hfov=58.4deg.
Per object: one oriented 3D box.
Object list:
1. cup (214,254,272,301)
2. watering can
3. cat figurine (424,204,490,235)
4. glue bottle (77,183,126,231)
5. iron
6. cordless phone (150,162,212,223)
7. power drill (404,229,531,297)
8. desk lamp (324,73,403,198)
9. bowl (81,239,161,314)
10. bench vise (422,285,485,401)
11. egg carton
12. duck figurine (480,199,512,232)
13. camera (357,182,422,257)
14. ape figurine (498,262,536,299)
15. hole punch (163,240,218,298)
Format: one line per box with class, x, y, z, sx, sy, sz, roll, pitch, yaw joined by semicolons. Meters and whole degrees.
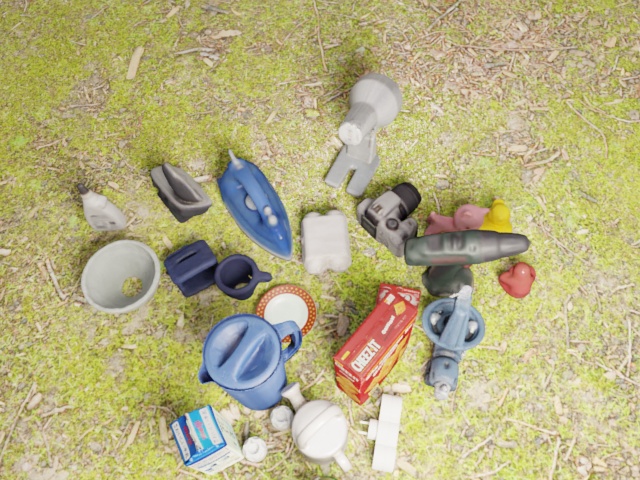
cup;-0.155;0.088;1.202;0.117;0.095;0.091;1;63;3
watering can;-0.007;0.333;1.017;0.172;0.194;0.101;27;67;15
cat figurine;0.296;-0.042;1.237;0.127;0.118;0.067;7;64;6
glue bottle;-0.489;-0.074;1.254;0.078;0.173;0.037;-2;63;2
iron;-0.135;-0.081;1.261;0.119;0.141;0.258;-31;66;-12
cordless phone;-0.323;-0.136;1.272;0.094;0.185;0.147;-41;68;-16
power drill;0.279;0.042;1.144;0.229;0.208;0.075;0;63;3
desk lamp;0.096;-0.238;1.291;0.117;0.214;0.203;22;66;13
bowl;-0.414;0.088;1.224;0.167;0.075;0.167;-1;63;2
bench vise;0.257;0.185;1.066;0.121;0.220;0.207;-4;63;1
egg carton;0.011;0.004;1.252;0.107;0.069;0.150;-6;63;0
duck figurine;0.387;-0.039;1.250;0.077;0.086;0.104;6;64;6
camera;0.170;-0.061;1.261;0.137;0.101;0.143;-40;68;-16
ape figurine;0.413;0.075;1.187;0.077;0.092;0.076;2;63;4
hole punch;-0.277;0.053;1.227;0.109;0.091;0.101;-31;66;-13
